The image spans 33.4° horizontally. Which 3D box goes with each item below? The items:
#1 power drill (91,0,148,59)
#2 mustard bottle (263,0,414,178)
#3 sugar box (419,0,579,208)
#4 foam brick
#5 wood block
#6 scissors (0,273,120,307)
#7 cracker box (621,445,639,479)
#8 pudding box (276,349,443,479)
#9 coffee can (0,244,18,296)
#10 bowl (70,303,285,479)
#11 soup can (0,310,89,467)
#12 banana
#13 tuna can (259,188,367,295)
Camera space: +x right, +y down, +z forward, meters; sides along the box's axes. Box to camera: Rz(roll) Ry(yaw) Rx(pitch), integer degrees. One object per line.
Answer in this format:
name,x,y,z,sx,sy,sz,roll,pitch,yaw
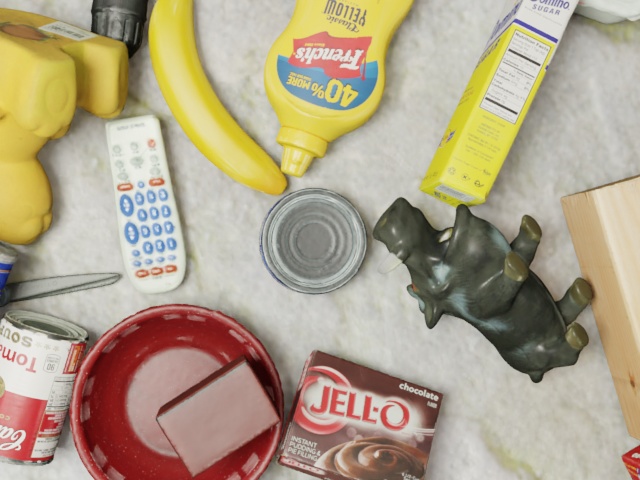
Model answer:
power drill,-0.217,-0.238,0.828,0.187,0.057,0.184,7,86,-7
mustard bottle,0.008,-0.142,0.841,0.096,0.058,0.191,19,88,-1
sugar box,0.138,-0.113,0.834,0.048,0.093,0.176,23,86,-4
foam brick,-0.073,0.126,0.777,0.078,0.053,0.051,-33,92,-3
wood block,0.270,0.050,0.842,0.090,0.091,0.206,-16,90,-4
scissors,-0.263,0.062,0.839,0.201,0.016,0.096,7,90,-4
cracker box,0.332,0.253,0.807,0.072,0.164,0.214,-29,90,-4
pudding box,0.031,0.147,0.833,0.113,0.039,0.090,20,64,-6
coffee can,-0.294,0.057,0.775,0.103,0.103,0.140,21,89,-4
bowl,-0.109,0.129,0.829,0.162,0.055,0.162,0,89,-5
soup can,-0.221,0.112,0.810,0.068,0.068,0.102,17,93,-4
banana,-0.090,-0.120,0.844,0.069,0.037,0.198,-20,91,-4
tuna can,-0.006,0.001,0.850,0.086,0.034,0.086,0,89,-5
